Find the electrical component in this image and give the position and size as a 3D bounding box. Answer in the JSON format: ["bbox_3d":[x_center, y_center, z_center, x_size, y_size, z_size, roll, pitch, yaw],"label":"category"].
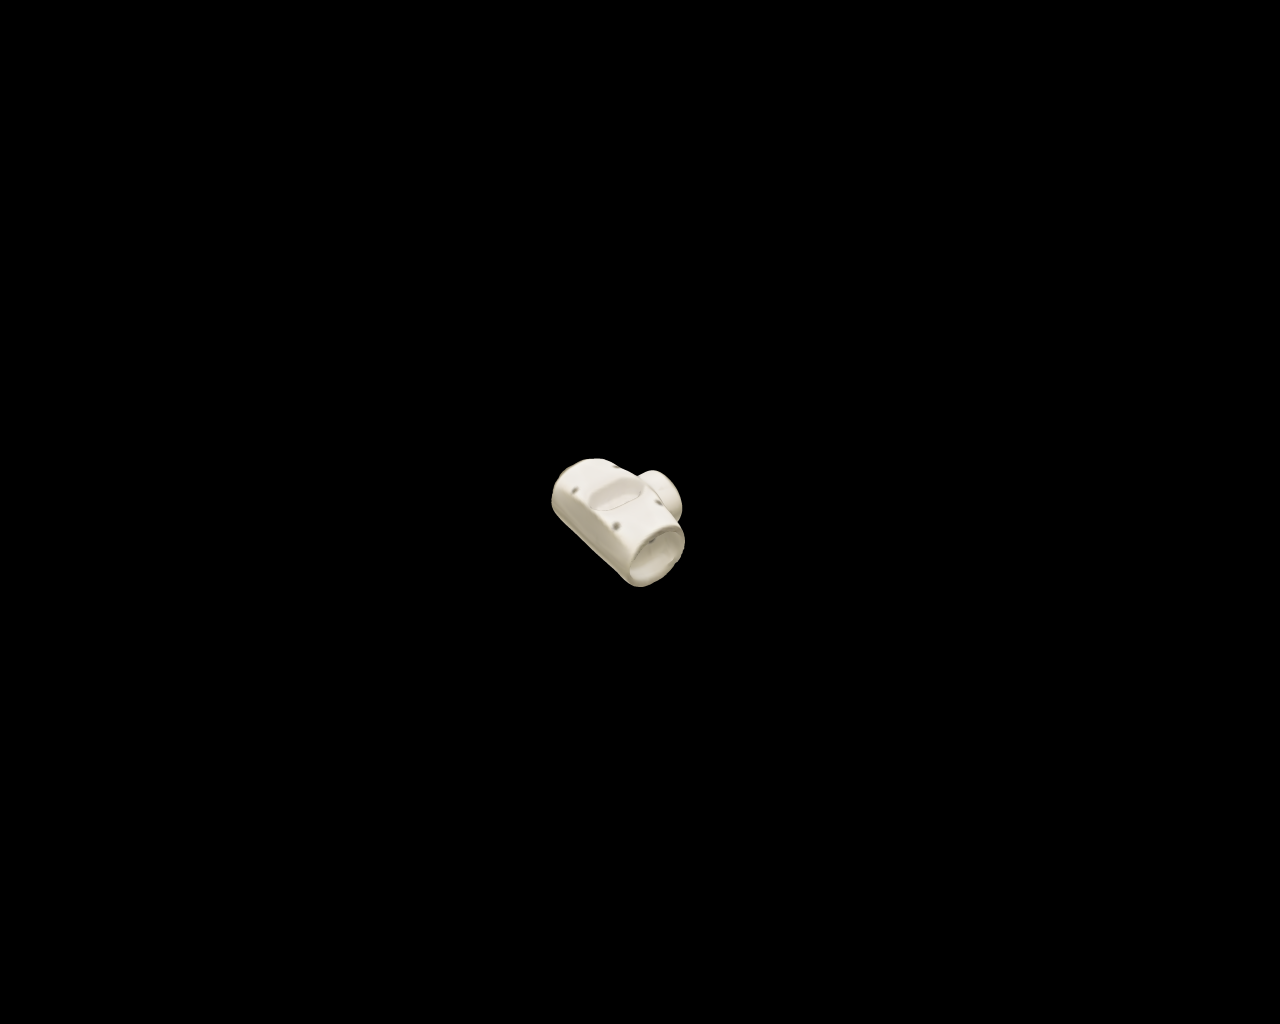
[{"bbox_3d":[0.001,-0.003,0.650,0.079,0.043,0.077,-27,49,-26],"label":"electrical component"}]
